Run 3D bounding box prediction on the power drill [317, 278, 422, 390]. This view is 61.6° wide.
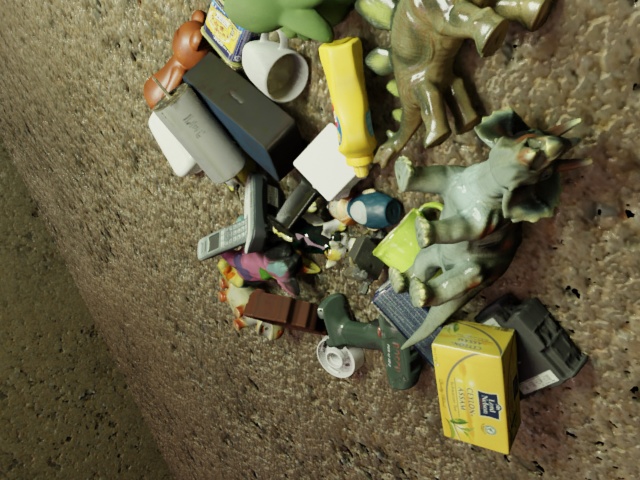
[{"bbox_3d":[0.095,0.148,0.970,0.208,0.086,0.231,3,116,41],"label":"power drill"}]

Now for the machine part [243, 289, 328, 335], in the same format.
[{"bbox_3d":[-0.061,0.147,1.081,0.179,0.179,0.056,-2,70,51],"label":"machine part"}]

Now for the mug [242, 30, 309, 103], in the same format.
[{"bbox_3d":[-0.081,-0.288,0.859,0.107,0.081,0.109,41,145,37],"label":"mug"}]

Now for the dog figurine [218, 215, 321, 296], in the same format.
[{"bbox_3d":[-0.106,0.055,1.110,0.219,0.108,0.191,28,143,27],"label":"dog figurine"}]

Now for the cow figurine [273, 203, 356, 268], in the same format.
[{"bbox_3d":[-0.001,-0.004,0.950,0.168,0.098,0.068,33,130,32],"label":"cow figurine"}]

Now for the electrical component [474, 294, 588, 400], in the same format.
[{"bbox_3d":[0.281,0.145,0.753,0.134,0.058,0.115,52,142,10],"label":"electrical component"}]

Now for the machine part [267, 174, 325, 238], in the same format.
[{"bbox_3d":[-0.028,-0.067,0.913,0.039,0.139,0.084,33,-169,-47],"label":"machine part"}]

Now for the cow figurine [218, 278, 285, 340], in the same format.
[{"bbox_3d":[-0.141,0.154,1.228,0.195,0.127,0.085,48,145,39],"label":"cow figurine"}]

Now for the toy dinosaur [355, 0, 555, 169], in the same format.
[{"bbox_3d":[0.140,-0.270,0.590,0.199,0.105,0.470,47,138,22],"label":"toy dinosaur"}]

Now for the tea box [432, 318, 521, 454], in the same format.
[{"bbox_3d":[0.220,0.202,0.747,0.098,0.068,0.169,4,118,36],"label":"tea box"}]

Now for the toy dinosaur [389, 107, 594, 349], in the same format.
[{"bbox_3d":[0.192,-0.003,0.671,0.404,0.192,0.131,87,170,-51],"label":"toy dinosaur"}]

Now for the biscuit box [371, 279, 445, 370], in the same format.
[{"bbox_3d":[0.171,0.141,0.834,0.063,0.059,0.202,-42,92,21],"label":"biscuit box"}]

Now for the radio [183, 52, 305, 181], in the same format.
[{"bbox_3d":[-0.128,-0.211,0.934,0.230,0.073,0.131,44,172,22],"label":"radio"}]

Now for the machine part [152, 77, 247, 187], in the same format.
[{"bbox_3d":[-0.206,-0.182,0.935,0.079,0.079,0.243,9,144,47],"label":"machine part"}]

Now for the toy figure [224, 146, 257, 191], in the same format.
[{"bbox_3d":[-0.201,-0.175,1.081,0.180,0.089,0.082,41,-176,37],"label":"toy figure"}]

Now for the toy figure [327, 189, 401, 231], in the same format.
[{"bbox_3d":[0.062,-0.053,0.878,0.155,0.057,0.064,10,83,48],"label":"toy figure"}]

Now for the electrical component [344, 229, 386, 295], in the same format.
[{"bbox_3d":[0.077,0.030,0.887,0.078,0.102,0.045,43,153,-20],"label":"electrical component"}]

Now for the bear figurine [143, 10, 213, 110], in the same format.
[{"bbox_3d":[-0.246,-0.321,1.025,0.196,0.132,0.120,-41,43,25],"label":"bear figurine"}]

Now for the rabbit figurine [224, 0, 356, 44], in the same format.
[{"bbox_3d":[-0.039,-0.308,0.714,0.159,0.170,0.121,31,137,34],"label":"rabbit figurine"}]

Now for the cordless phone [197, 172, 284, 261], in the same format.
[{"bbox_3d":[-0.164,-0.036,1.040,0.184,0.088,0.146,-19,61,29],"label":"cordless phone"}]
